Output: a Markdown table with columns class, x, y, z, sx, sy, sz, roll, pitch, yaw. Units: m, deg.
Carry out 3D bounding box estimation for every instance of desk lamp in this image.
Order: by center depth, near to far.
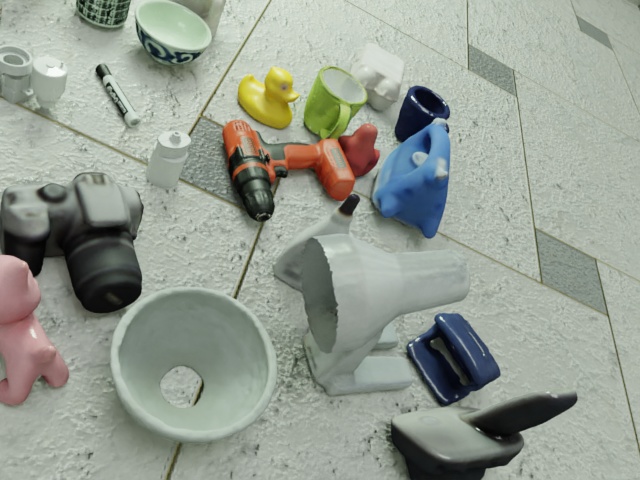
| class | x | y | z | sx | sy | sz | roll | pitch | yaw |
| --- | --- | --- | --- | --- | --- | --- | --- | --- | --- |
| desk lamp | 0.056 | 0.082 | 0.644 | 0.204 | 0.213 | 0.117 | 3 | 52 | -30 |

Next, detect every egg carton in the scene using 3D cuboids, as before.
| class | x | y | z | sx | sy | sz | roll | pitch | yaw |
| --- | --- | --- | --- | --- | --- | --- | --- | --- | --- |
| egg carton | 0.113 | -0.328 | 1.142 | 0.107 | 0.069 | 0.150 | 25 | 44 | -10 |

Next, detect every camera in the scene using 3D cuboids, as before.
| class | x | y | z | sx | sy | sz | roll | pitch | yaw |
| --- | --- | --- | --- | --- | --- | --- | --- | --- | --- |
| camera | -0.249 | 0.003 | 0.605 | 0.144 | 0.100 | 0.136 | -6 | 57 | -35 |

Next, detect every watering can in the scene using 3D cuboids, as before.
| class | x | y | z | sx | sy | sz | roll | pitch | yaw |
| --- | --- | --- | --- | --- | --- | --- | --- | --- | --- |
| watering can | -0.200 | -0.453 | 0.965 | 0.172 | 0.194 | 0.101 | 46 | 44 | 12 |

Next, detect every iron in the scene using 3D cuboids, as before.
| class | x | y | z | sx | sy | sz | roll | pitch | yaw |
| --- | --- | --- | --- | --- | --- | --- | --- | --- | --- |
| iron | 0.173 | -0.131 | 0.955 | 0.119 | 0.141 | 0.258 | 25 | 44 | -11 |

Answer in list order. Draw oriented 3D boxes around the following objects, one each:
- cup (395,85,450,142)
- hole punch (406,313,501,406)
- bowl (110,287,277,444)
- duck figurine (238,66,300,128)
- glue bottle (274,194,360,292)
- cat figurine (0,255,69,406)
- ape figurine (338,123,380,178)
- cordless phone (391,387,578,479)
| class | x | y | z | sx | sy | sz | roll | pitch | yaw |
| --- | --- | --- | --- | --- | --- | --- | --- | --- | --- |
| cup | 0.190 | -0.217 | 1.075 | 0.092 | 0.095 | 0.117 | -8 | 58 | -37 |
| hole punch | 0.187 | 0.146 | 0.759 | 0.101 | 0.091 | 0.108 | -14 | 61 | -39 |
| bowl | -0.132 | 0.135 | 0.582 | 0.168 | 0.074 | 0.167 | 17 | 46 | -18 |
| duck figurine | -0.080 | -0.245 | 0.938 | 0.104 | 0.086 | 0.078 | 37 | 43 | 2 |
| glue bottle | 0.007 | 0.003 | 0.712 | 0.078 | 0.173 | 0.037 | 31 | 43 | -4 |
| cat figurine | -0.277 | 0.069 | 0.518 | 0.127 | 0.117 | 0.067 | 49 | 45 | 14 |
| ape figurine | 0.067 | -0.154 | 0.945 | 0.078 | 0.092 | 0.076 | 33 | 43 | -2 |
| cordless phone | 0.180 | 0.202 | 0.636 | 0.148 | 0.185 | 0.094 | 0 | 53 | -32 |
